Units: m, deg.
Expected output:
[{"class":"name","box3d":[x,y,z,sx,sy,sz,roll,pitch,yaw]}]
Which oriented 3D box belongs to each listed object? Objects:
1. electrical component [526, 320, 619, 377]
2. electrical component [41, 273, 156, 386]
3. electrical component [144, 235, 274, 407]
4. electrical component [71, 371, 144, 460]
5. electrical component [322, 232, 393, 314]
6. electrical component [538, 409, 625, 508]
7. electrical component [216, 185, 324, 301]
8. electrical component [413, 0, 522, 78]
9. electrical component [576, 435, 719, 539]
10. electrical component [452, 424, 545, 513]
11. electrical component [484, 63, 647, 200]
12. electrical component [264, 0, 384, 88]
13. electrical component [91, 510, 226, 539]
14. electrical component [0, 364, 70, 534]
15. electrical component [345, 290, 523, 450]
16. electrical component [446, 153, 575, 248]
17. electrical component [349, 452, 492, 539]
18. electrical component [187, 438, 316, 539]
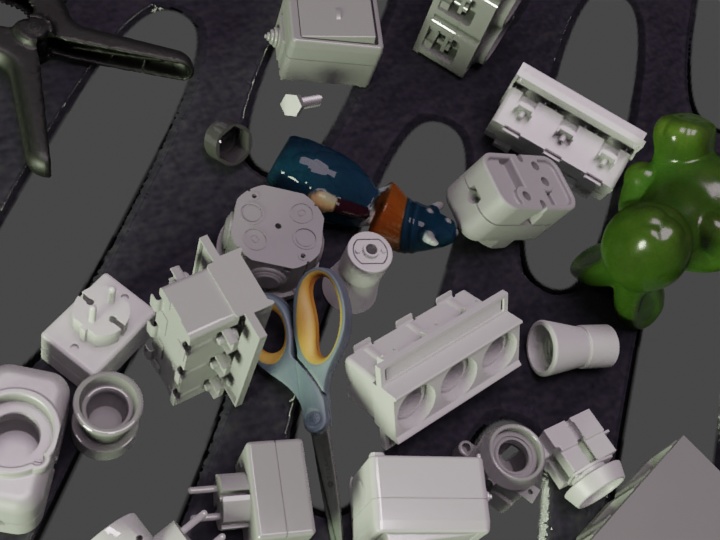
[{"class":"electrical component","box3d":[0.170,0.061,0.846,0.065,0.044,0.044,0,61,-23]},{"class":"electrical component","box3d":[-0.177,0.036,0.731,0.047,0.076,0.065,37,58,5]},{"class":"electrical component","box3d":[-0.104,0.043,0.723,0.063,0.121,0.078,-25,71,-25]},{"class":"electrical component","box3d":[-0.168,0.098,0.712,0.045,0.055,0.045,8,60,-13]},{"class":"electrical component","box3d":[0.000,0.000,0.813,0.044,0.065,0.044,8,60,-13]},{"class":"electrical component","box3d":[0.163,0.141,0.795,0.066,0.048,0.055,-20,62,-26]},{"class":"electrical component","box3d":[-0.067,-0.020,0.812,0.080,0.051,0.080,8,59,-13]},{"class":"electrical component","box3d":[0.112,-0.250,0.939,0.062,0.150,0.089,32,57,4]},{"class":"electrical component","box3d":[0.207,0.204,0.762,0.150,0.061,0.089,-37,77,-31]},{"class":"electrical component","box3d":[0.103,0.139,0.771,0.066,0.055,0.048,36,58,5]},{"class":"electrical component","box3d":[0.175,-0.117,0.933,0.121,0.078,0.063,30,79,1]},{"class":"electrical component","box3d":[-0.033,-0.202,0.920,0.096,0.061,0.061,2,61,-16]},{"class":"electrical component","box3d":[-0.122,0.185,0.676,0.079,0.043,0.077,-38,77,-12]},{"class":"electrical component","box3d":[-0.220,0.112,0.685,0.054,0.059,0.095,13,58,-10]},{"class":"electrical component","box3d":[0.053,0.066,0.788,0.121,0.078,0.063,-28,43,-28]},{"class":"electrical component","box3d":[0.120,-0.056,0.876,0.095,0.059,0.053,-2,61,-42]},{"class":"electrical component","box3d":[0.046,0.164,0.735,0.096,0.061,0.061,4,61,-15]},{"class":"electrical component","box3d":[-0.075,0.152,0.714,0.077,0.047,0.065,-1,62,-18]}]
